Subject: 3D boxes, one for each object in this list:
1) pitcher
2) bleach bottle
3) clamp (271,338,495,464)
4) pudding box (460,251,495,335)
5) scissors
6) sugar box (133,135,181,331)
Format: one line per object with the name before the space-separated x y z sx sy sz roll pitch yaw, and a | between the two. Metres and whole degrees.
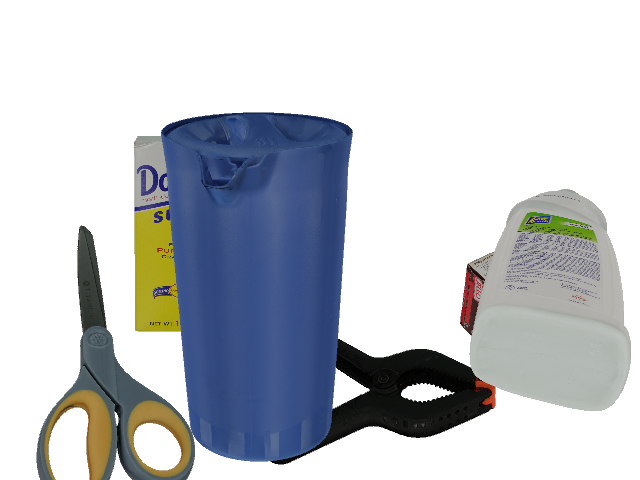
pitcher | -0.041 0.028 0.787 0.149 0.243 0.145 -10 21 -29
bleach bottle | 0.175 0.023 0.772 0.103 0.068 0.250 12 27 13
clamp | 0.053 0.146 0.981 0.210 0.036 0.164 5 44 15
pudding box | 0.202 0.045 1.113 0.113 0.090 0.039 -25 49 -24
scissors | -0.116 0.073 0.639 0.096 0.201 0.016 13 -45 -10
sugar box | -0.123 -0.006 0.976 0.093 0.176 0.048 0 14 -5
